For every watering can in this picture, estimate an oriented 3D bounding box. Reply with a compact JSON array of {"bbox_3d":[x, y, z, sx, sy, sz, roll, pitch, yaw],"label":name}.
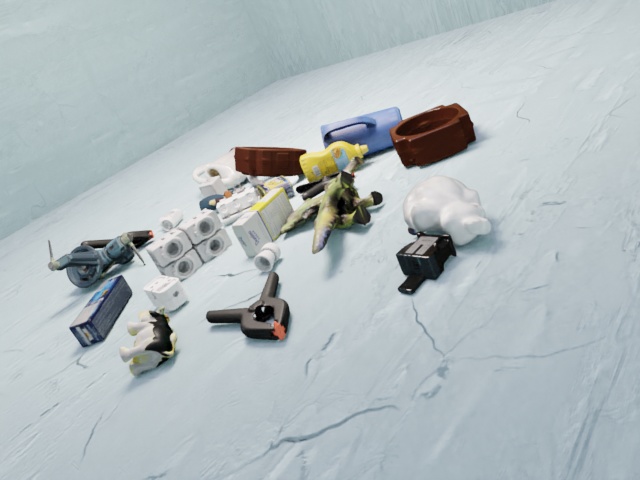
[{"bbox_3d":[-0.283,-0.241,1.804,0.348,0.102,0.229,9,37,30],"label":"watering can"}]

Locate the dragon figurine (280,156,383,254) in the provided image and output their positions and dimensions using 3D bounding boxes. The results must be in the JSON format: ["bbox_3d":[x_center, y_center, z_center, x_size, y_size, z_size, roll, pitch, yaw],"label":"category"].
[{"bbox_3d":[0.004,-0.061,1.203,0.240,0.121,0.418,-27,15,41],"label":"dragon figurine"}]

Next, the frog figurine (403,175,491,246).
[{"bbox_3d":[0.227,-0.053,0.924,0.137,0.122,0.160,-8,10,-10],"label":"frog figurine"}]
